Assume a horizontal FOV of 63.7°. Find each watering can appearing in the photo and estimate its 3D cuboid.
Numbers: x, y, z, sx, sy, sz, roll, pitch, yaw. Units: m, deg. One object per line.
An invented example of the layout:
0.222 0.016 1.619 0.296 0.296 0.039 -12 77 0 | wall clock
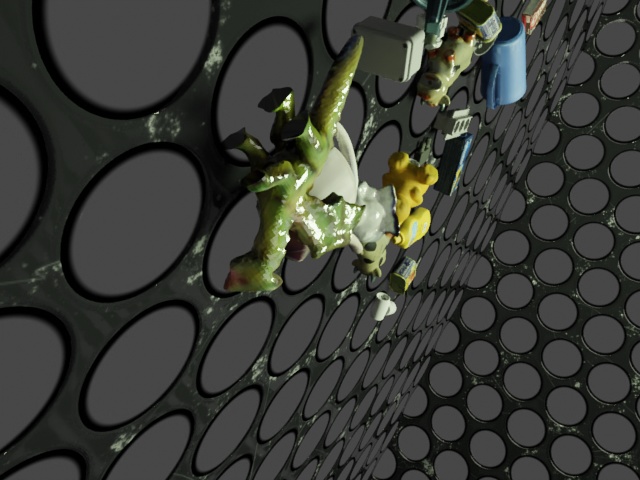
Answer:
0.003 -0.046 0.917 0.105 0.339 0.228 20 50 33 | watering can

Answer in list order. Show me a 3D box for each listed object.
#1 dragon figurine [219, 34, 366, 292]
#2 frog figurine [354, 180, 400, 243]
-0.008 -0.092 0.763 0.123 0.416 0.238 19 -30 44 | dragon figurine
0.081 -0.058 1.112 0.160 0.135 0.124 -6 23 -20 | frog figurine
